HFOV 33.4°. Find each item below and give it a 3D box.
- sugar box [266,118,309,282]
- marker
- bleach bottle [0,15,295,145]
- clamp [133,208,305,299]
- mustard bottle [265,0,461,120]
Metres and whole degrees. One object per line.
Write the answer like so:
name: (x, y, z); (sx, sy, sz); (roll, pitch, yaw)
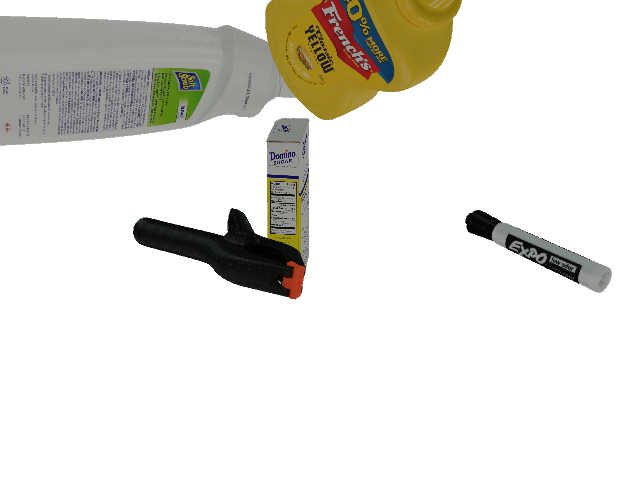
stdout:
sugar box: (-0.038, -0.047, 1.252); (0.048, 0.176, 0.093); (0, 23, 6)
marker: (0.153, 0.005, 0.768); (0.020, 0.020, 0.121); (0, 22, -47)
bleach bottle: (-0.138, -0.117, 0.803); (0.250, 0.068, 0.103); (-2, -37, -17)
clamp: (-0.068, 0.007, 0.942); (0.172, 0.039, 0.120); (24, 29, 34)
mustard bottle: (0.033, -0.141, 0.692); (0.058, 0.096, 0.192); (-29, 8, -26)
